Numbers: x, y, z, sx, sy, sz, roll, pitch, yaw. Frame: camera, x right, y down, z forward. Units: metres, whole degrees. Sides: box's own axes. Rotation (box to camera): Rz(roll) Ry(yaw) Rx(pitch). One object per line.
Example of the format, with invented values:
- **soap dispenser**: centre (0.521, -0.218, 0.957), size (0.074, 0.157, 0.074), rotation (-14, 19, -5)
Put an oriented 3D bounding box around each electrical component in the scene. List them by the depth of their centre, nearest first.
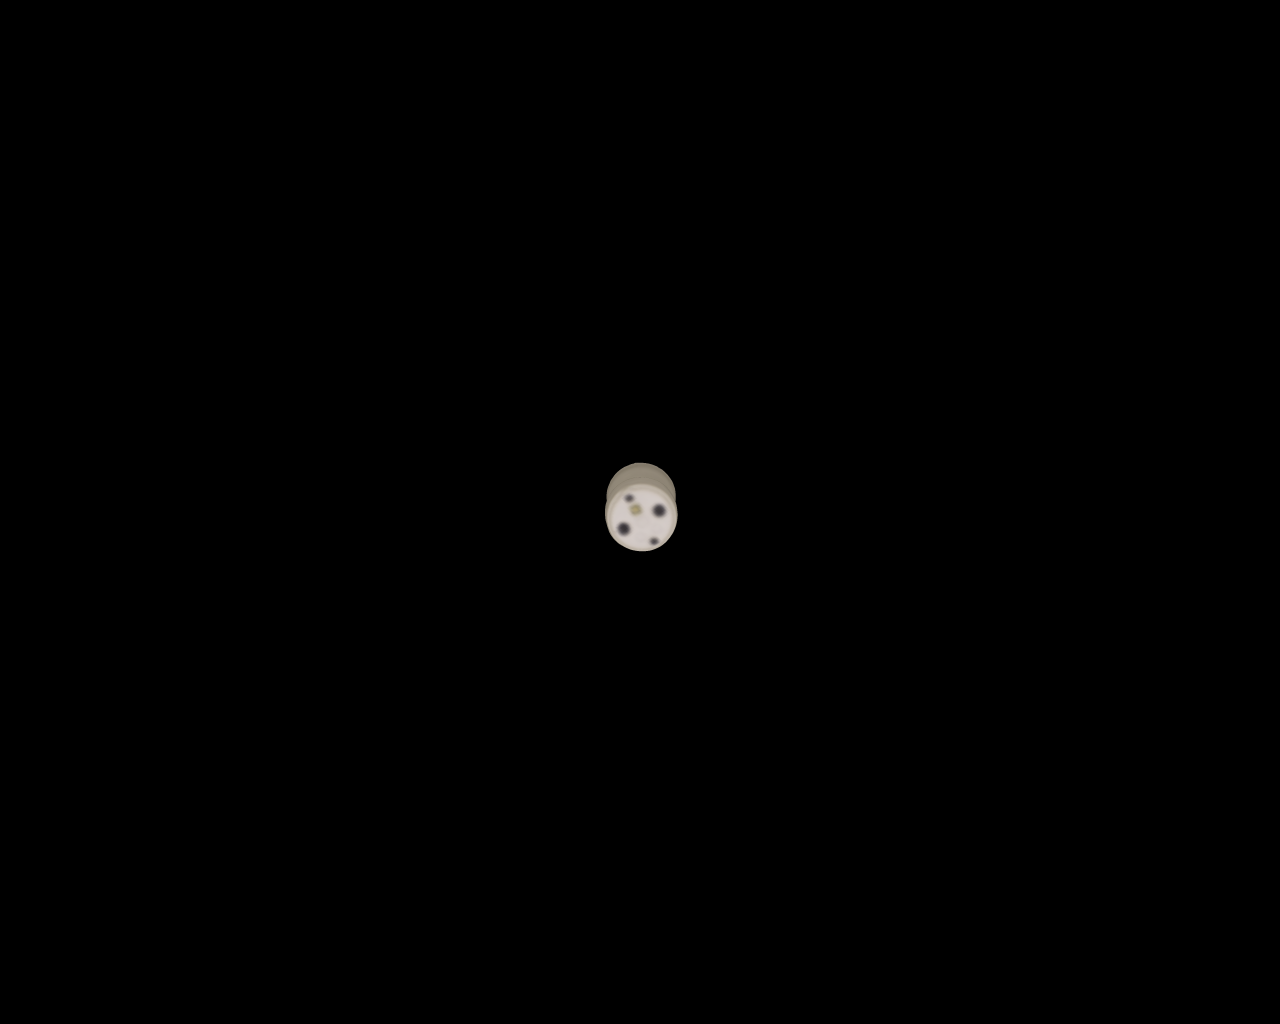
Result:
- **electrical component**: centre (0.001, -0.003, 0.650), size (0.045, 0.044, 0.055), rotation (0, 16, 0)
